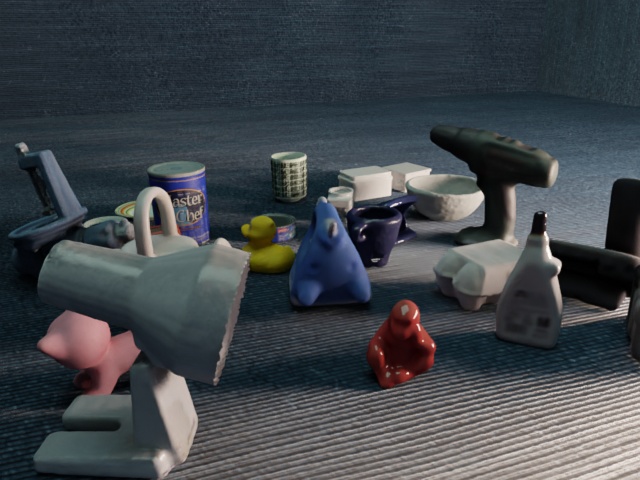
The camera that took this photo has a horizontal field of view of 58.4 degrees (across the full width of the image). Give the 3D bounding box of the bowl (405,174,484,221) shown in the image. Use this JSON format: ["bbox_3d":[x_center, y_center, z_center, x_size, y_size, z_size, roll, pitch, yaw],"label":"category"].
[{"bbox_3d":[0.258,-0.082,1.185,0.167,0.075,0.167,0,21,0],"label":"bowl"}]

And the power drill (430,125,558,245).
[{"bbox_3d":[0.298,-0.094,1.026,0.228,0.208,0.076,12,24,30],"label":"power drill"}]

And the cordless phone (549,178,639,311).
[{"bbox_3d":[0.398,-0.007,0.828,0.147,0.185,0.094,13,25,32],"label":"cordless phone"}]

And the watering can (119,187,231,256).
[{"bbox_3d":[-0.199,0.025,0.746,0.173,0.194,0.100,-5,21,-11],"label":"watering can"}]

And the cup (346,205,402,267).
[{"bbox_3d":[0.083,0.002,0.940,0.091,0.095,0.118,11,24,27],"label":"cup"}]

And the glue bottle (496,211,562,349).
[{"bbox_3d":[0.263,0.047,0.706,0.078,0.173,0.037,9,23,24],"label":"glue bottle"}]

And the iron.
[{"bbox_3d":[0.008,0.003,0.873,0.118,0.141,0.258,-3,21,-5],"label":"iron"}]

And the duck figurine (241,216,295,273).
[{"bbox_3d":[-0.090,0.003,0.953,0.104,0.086,0.078,12,24,30],"label":"duck figurine"}]

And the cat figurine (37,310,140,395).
[{"bbox_3d":[-0.238,0.112,0.627,0.128,0.118,0.067,-14,25,-31],"label":"cat figurine"}]

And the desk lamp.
[{"bbox_3d":[-0.159,0.102,0.517,0.203,0.214,0.118,0,21,2],"label":"desk lamp"}]

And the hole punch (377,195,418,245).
[{"bbox_3d":[0.117,-0.044,1.065,0.109,0.091,0.100,-18,27,-38],"label":"hole punch"}]

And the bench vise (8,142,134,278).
[{"bbox_3d":[-0.389,-0.044,0.897,0.207,0.220,0.121,-3,21,-6],"label":"bench vise"}]

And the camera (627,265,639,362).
[{"bbox_3d":[0.458,0.086,0.702,0.136,0.101,0.143,9,23,24],"label":"camera"}]

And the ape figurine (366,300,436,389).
[{"bbox_3d":[0.093,0.112,0.654,0.077,0.092,0.076,4,21,13],"label":"ape figurine"}]

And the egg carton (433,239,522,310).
[{"bbox_3d":[0.250,0.050,0.846,0.151,0.069,0.107,-10,23,-23],"label":"egg carton"}]
